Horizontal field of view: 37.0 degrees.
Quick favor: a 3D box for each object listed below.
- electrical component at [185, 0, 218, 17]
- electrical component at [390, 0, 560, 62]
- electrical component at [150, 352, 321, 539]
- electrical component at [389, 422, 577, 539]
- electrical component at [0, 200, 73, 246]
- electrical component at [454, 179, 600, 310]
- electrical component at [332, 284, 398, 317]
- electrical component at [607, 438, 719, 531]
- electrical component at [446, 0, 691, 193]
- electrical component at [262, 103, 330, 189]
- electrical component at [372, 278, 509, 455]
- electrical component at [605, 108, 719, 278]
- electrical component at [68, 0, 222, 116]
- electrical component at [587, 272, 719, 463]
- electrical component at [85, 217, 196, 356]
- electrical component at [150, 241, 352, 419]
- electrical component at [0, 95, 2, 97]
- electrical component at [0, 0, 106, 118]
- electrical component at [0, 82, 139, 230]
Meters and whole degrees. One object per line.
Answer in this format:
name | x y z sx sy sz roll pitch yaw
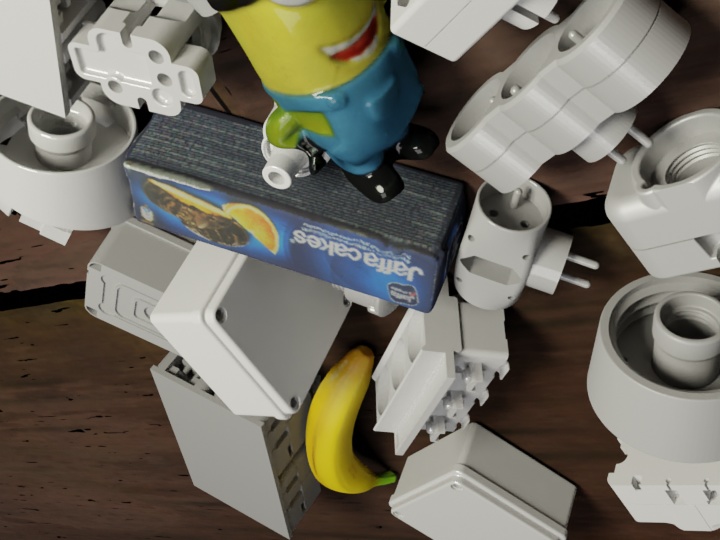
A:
electrical component | -0.085 -0.159 0.553 0.040 0.040 0.046 -12 136 40
electrical component | 0.068 -0.134 0.488 0.076 0.047 0.083 19 145 -26
electrical component | -0.095 0.134 0.895 0.105 0.060 0.186 24 146 22
electrical component | 0.098 0.184 0.866 0.109 0.056 0.109 33 143 -12
electrical component | -0.224 -0.053 0.763 0.055 0.048 0.066 26 145 -15
electrical component | 0.100 -0.009 0.631 0.079 0.043 0.077 19 144 7
electrical component | 0.000 0.000 0.702 0.062 0.048 0.048 20 145 18
electrical component | 0.228 0.143 0.744 0.089 0.050 0.055 -9 132 38
electrical component | 0.110 -0.078 0.530 0.074 0.052 0.138 35 144 -14
electrical component | -0.036 -0.073 0.612 0.048 0.062 0.048 16 143 12
electrical component | 0.054 0.067 0.736 0.063 0.078 0.121 6 146 -12
electrical component | 0.176 -0.040 0.539 0.095 0.053 0.059 -15 129 42
electrical component | -0.111 -0.126 0.594 0.078 0.057 0.058 14 143 14
electrical component | 0.184 0.047 0.604 0.108 0.108 0.060 10 136 19
electrical component | -0.137 0.013 0.785 0.113 0.057 0.078 25 144 0
electrical component | -0.069 0.026 0.718 0.056 0.108 0.108 -3 136 37
electrical component | -0.275 -0.112 0.688 0.099 0.064 0.099 8 146 5
electrical component | -0.191 -0.168 0.583 0.089 0.061 0.150 20 144 6
electrical component | -0.184 -0.072 0.674 0.099 0.099 0.064 20 138 7
